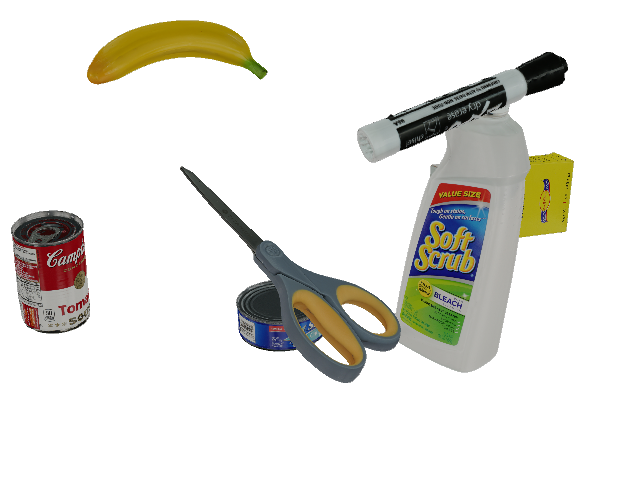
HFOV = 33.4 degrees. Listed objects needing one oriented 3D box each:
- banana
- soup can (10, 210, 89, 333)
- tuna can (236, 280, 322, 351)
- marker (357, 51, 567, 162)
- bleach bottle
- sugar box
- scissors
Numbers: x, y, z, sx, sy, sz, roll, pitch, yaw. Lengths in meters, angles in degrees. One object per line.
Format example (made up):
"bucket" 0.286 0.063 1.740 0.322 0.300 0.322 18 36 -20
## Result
"banana" -0.148 -0.192 1.076 0.197 0.070 0.037 -9 -38 -31
"soup can" -0.262 0.031 1.041 0.068 0.102 0.068 1 28 -1
"tuna can" -0.037 0.071 1.019 0.086 0.034 0.086 -1 25 0
"marker" 0.076 -0.070 0.550 0.121 0.020 0.020 -24 7 -16
"bleach bottle" 0.121 -0.015 0.913 0.103 0.251 0.067 27 36 35
"sugar box" 0.212 -0.048 1.257 0.176 0.093 0.048 -9 21 -26
"scissors" -0.016 0.016 0.732 0.096 0.016 0.202 -2 45 -39
